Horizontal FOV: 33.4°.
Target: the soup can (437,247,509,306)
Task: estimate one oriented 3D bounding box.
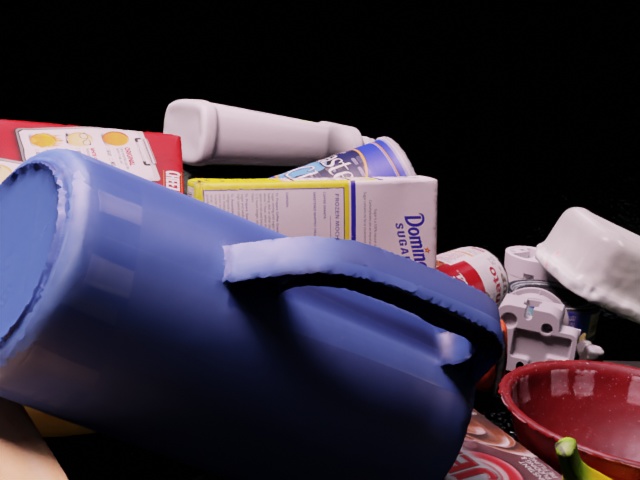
[{"bbox_3d":[0.108,0.045,0.892,0.069,0.068,0.102,16,17,31],"label":"soup can"}]

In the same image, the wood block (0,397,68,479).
[{"bbox_3d":[-0.179,0.112,0.472,0.090,0.091,0.206,-2,18,-29],"label":"wood block"}]

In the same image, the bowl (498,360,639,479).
[{"bbox_3d":[0.185,0.126,0.643,0.162,0.055,0.162,6,15,-2],"label":"bowl"}]

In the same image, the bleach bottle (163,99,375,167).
[{"bbox_3d":[-0.040,-0.108,1.170,0.250,0.068,0.103,3,8,-33],"label":"bleach bottle"}]

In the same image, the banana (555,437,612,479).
[{"bbox_3d":[0.207,0.150,0.553,0.197,0.070,0.037,11,47,-6],"label":"banana"}]

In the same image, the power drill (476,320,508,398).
[{"bbox_3d":[0.025,0.079,0.758,0.187,0.057,0.185,-7,18,-36],"label":"power drill"}]

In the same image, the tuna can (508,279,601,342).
[{"bbox_3d":[0.201,0.062,0.935,0.086,0.034,0.086,6,15,-2],"label":"tuna can"}]

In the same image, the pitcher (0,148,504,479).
[{"bbox_3d":[-0.040,0.045,0.511,0.242,0.149,0.145,26,4,-38],"label":"pitcher"}]

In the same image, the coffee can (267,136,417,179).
[{"bbox_3d":[0.004,-0.012,0.844,0.140,0.103,0.103,-20,21,-11],"label":"coffee can"}]

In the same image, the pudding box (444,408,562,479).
[{"bbox_3d":[0.068,0.130,0.609,0.089,0.039,0.114,-2,17,-29],"label":"pudding box"}]

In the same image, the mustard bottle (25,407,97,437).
[{"bbox_3d":[-0.226,0.083,0.620,0.191,0.058,0.096,-1,24,-25],"label":"mustard bottle"}]

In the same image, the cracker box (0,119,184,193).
[{"bbox_3d":[-0.228,-0.029,0.927,0.213,0.072,0.164,4,39,-12],"label":"cracker box"}]

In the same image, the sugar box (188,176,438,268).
[{"bbox_3d":[-0.005,0.001,0.765,0.176,0.093,0.048,-1,7,-15],"label":"sugar box"}]
